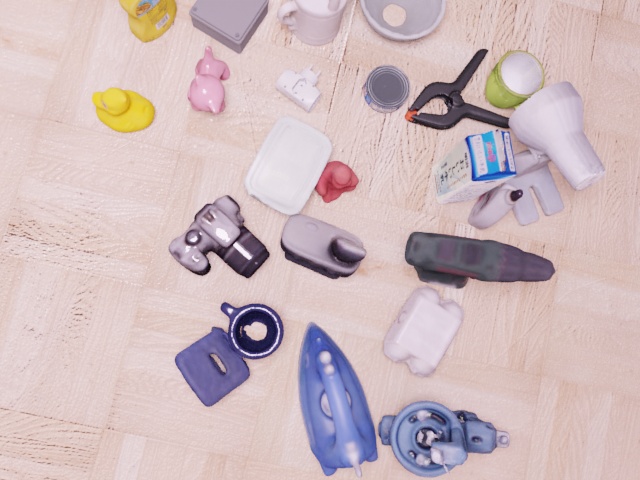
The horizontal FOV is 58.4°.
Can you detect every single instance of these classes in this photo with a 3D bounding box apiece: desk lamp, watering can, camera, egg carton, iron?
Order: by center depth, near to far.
[{"bbox_3d":[0.023,0.263,0.954,0.119,0.141,0.258,-16,85,-8],"label":"iron"},{"bbox_3d":[-0.165,0.012,0.984,0.137,0.100,0.143,42,80,0],"label":"camera"},{"bbox_3d":[0.005,-0.440,1.014,0.101,0.194,0.173,39,80,0],"label":"watering can"},{"bbox_3d":[0.406,-0.149,1.015,0.118,0.213,0.203,-22,86,-9],"label":"desk lamp"},{"bbox_3d":[0.184,0.162,1.022,0.107,0.069,0.150,31,80,-2],"label":"egg carton"}]

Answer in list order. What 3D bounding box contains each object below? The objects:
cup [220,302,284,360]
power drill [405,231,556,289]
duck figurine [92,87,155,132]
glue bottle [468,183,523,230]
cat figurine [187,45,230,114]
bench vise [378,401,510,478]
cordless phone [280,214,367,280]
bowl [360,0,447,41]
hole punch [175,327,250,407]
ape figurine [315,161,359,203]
[{"bbox_3d":[-0.120,0.147,0.975,0.118,0.095,0.092,37,80,-1],"label":"cup"},{"bbox_3d":[0.247,0.038,0.975,0.229,0.208,0.076,10,82,-5],"label":"power drill"},{"bbox_3d":[-0.346,-0.235,1.001,0.104,0.086,0.077,8,82,-5],"label":"duck figurine"},{"bbox_3d":[0.318,-0.067,1.015,0.037,0.173,0.078,27,81,-2],"label":"glue bottle"},{"bbox_3d":[-0.197,-0.276,1.007,0.067,0.117,0.128,3,82,-6],"label":"cat figurine"},{"bbox_3d":[0.213,0.316,0.930,0.207,0.219,0.121,-15,85,-8],"label":"bench vise"},{"bbox_3d":[0.009,0.003,0.963,0.147,0.185,0.094,19,81,-4],"label":"cordless phone"},{"bbox_3d":[0.151,-0.446,1.092,0.167,0.074,0.167,1,83,-7],"label":"bowl"},{"bbox_3d":[-0.179,0.209,0.962,0.101,0.091,0.109,-35,88,-10],"label":"hole punch"},{"bbox_3d":[0.033,-0.110,1.027,0.078,0.092,0.076,6,82,-6],"label":"ape figurine"}]
